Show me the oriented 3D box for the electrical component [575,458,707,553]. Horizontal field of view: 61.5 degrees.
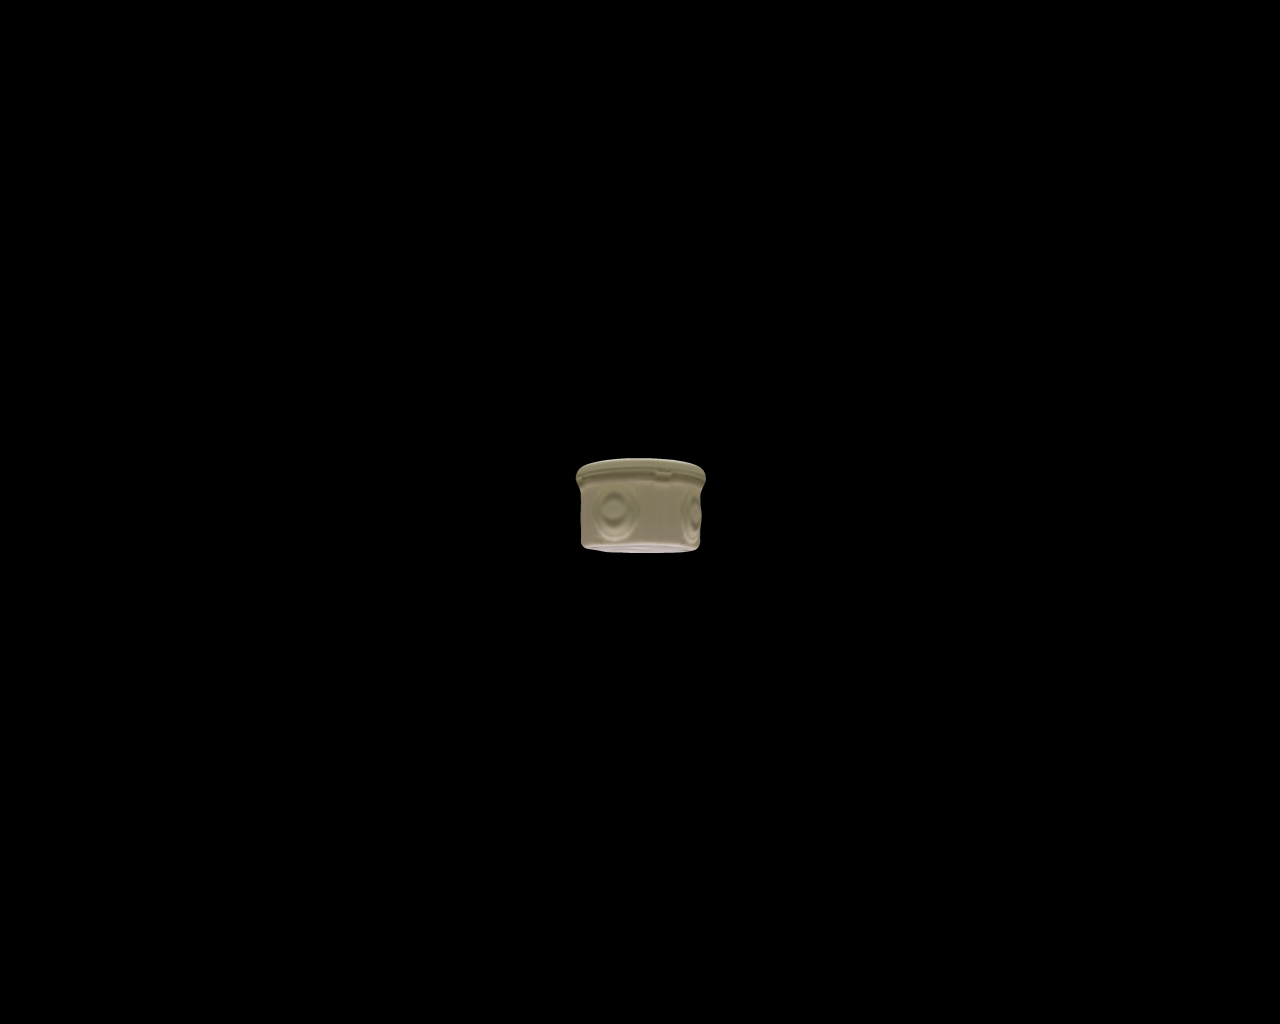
[{"bbox_3d":[0.001,-0.003,0.650,0.080,0.051,0.080,0,-7,0],"label":"electrical component"}]
